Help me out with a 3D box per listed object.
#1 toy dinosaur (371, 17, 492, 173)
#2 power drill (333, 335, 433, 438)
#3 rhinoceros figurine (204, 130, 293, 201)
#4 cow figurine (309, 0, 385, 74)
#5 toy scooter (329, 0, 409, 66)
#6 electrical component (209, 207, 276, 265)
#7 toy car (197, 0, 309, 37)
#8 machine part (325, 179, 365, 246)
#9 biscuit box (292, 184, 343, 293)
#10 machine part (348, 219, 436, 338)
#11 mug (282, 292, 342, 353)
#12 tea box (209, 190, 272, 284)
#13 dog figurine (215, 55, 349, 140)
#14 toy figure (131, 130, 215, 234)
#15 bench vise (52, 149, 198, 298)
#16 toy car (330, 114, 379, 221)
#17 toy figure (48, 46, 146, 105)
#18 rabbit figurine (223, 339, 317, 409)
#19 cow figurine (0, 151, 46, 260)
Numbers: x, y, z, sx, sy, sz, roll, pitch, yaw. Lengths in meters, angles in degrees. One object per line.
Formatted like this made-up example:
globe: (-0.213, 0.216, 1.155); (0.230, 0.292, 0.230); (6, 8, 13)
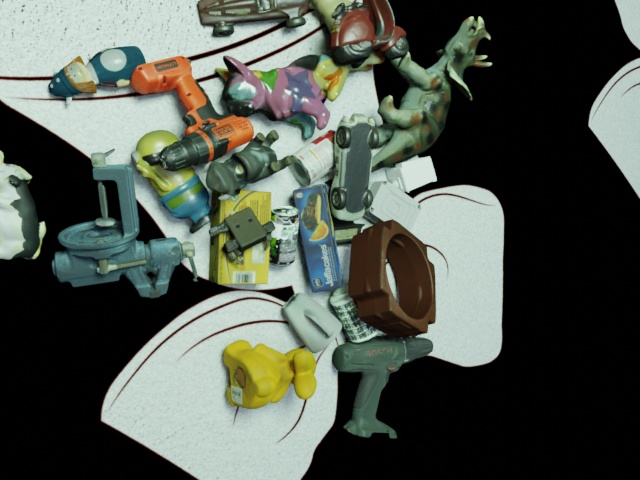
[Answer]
toy dinosaur: (0.203, -0.260, 1.101); (0.192, 0.131, 0.404); (26, 90, -15)
power drill: (0.133, 0.300, 1.116); (0.232, 0.086, 0.207); (9, 92, -25)
rhinoceros figurine: (-0.123, -0.126, 0.907); (0.073, 0.112, 0.190); (62, 27, -8)
cow figurine: (0.042, -0.421, 1.041); (0.127, 0.086, 0.194); (-21, 102, -30)
toy scooter: (0.084, -0.393, 0.975); (0.184, 0.075, 0.135); (-20, 102, -36)
electrical component: (-0.129, -0.008, 0.921); (0.102, 0.045, 0.078); (-34, 77, -23)
toy car: (-0.116, -0.422, 0.968); (0.202, 0.053, 0.089); (-12, 101, -17)
machine part: (0.046, -0.056, 1.082); (0.084, 0.039, 0.138); (-10, 98, -17)
biscuit box: (-0.002, -0.003, 1.035); (0.063, 0.059, 0.202); (-10, 98, 8)
machine part: (0.144, 0.079, 1.057); (0.200, 0.087, 0.201); (33, 53, -40)
mug: (-0.019, 0.154, 1.026); (0.107, 0.109, 0.081); (45, 78, -7)
tea box: (-0.145, -0.006, 0.973); (0.098, 0.068, 0.169); (4, 90, -26)
dog figurine: (-0.076, -0.287, 0.976); (0.219, 0.108, 0.191); (24, 83, -22)
toy figure: (-0.244, -0.101, 0.915); (0.089, 0.082, 0.180); (-42, 106, -19)
bench vise: (-0.312, -0.020, 0.854); (0.224, 0.129, 0.240); (-3, 111, -9)
toy car: (0.062, -0.134, 1.009); (0.073, 0.056, 0.201); (-3, 107, -24)
toy figure: (-0.360, -0.271, 0.866); (0.154, 0.057, 0.064); (-27, 60, -22)
rabbit figurine: (-0.072, 0.236, 0.989); (0.173, 0.162, 0.122); (-1, 80, -43)
cow figurine: (-0.468, -0.053, 0.814); (0.098, 0.068, 0.167); (3, 94, -31)
